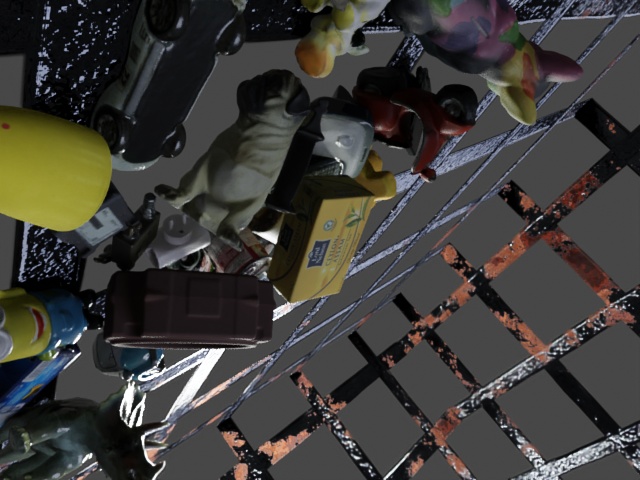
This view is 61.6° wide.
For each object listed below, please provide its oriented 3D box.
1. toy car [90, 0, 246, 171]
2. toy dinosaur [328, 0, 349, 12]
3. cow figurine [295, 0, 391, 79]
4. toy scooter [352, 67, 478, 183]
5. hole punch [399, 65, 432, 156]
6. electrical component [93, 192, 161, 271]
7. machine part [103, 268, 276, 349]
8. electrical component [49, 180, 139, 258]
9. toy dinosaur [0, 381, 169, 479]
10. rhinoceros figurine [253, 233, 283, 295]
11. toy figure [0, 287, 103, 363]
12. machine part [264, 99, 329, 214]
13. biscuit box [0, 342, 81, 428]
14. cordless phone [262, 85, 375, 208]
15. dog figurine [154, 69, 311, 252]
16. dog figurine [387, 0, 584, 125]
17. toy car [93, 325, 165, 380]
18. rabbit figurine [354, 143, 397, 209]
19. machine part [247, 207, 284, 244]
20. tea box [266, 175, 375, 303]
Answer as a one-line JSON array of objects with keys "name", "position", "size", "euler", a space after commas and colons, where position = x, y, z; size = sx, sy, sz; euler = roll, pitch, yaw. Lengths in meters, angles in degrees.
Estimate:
[{"name": "toy car", "position": [-0.132, -0.138, 0.453], "size": [0.073, 0.056, 0.201], "euler": [-8, 144, -52]}, {"name": "toy dinosaur", "position": [-0.063, -0.238, 0.250], "size": [0.198, 0.105, 0.471], "euler": [-38, 160, 8]}, {"name": "cow figurine", "position": [0.036, -0.242, 0.537], "size": [0.098, 0.068, 0.167], "euler": [-33, 165, -45]}, {"name": "toy scooter", "position": [0.119, -0.152, 0.724], "size": [0.075, 0.184, 0.135], "euler": [-33, 136, -39]}, {"name": "hole punch", "position": [0.118, -0.202, 0.829], "size": [0.142, 0.092, 0.115], "euler": [21, 87, -70]}, {"name": "electrical component", "position": [-0.226, -0.006, 0.626], "size": [0.078, 0.045, 0.102], "euler": [-64, -177, -35]}, {"name": "machine part", "position": [-0.173, 0.097, 0.701], "size": [0.201, 0.087, 0.201], "euler": [6, 167, -24]}, {"name": "electrical component", "position": [-0.231, -0.034, 0.520], "size": [0.075, 0.048, 0.119], "euler": [-37, 164, -11]}, {"name": "toy dinosaur", "position": [-0.394, 0.297, 0.822], "size": [0.405, 0.131, 0.192], "euler": [-11, -178, 41]}, {"name": "rhinoceros figurine", "position": [-0.079, 0.030, 0.957], "size": [0.112, 0.073, 0.190], "euler": [-51, 147, -18]}, {"name": "toy figure", "position": [-0.332, 0.098, 0.595], "size": [0.089, 0.082, 0.180], "euler": [-40, 169, 18]}, {"name": "machine part", "position": [-0.027, -0.100, 0.642], "size": [0.084, 0.039, 0.138], "euler": [30, -80, 65]}, {"name": "biscuit box", "position": [-0.405, 0.182, 0.689], "size": [0.202, 0.063, 0.059], "euler": [-42, 163, 8]}, {"name": "cordless phone", "position": [-0.025, -0.113, 0.722], "size": [0.184, 0.089, 0.146], "euler": [-29, 162, -20]}, {"name": "dog figurine", "position": [-0.086, -0.095, 0.625], "size": [0.190, 0.121, 0.172], "euler": [-55, -160, -7]}, {"name": "dog figurine", "position": [0.196, -0.238, 0.631], "size": [0.108, 0.219, 0.191], "euler": [-48, 164, 16]}, {"name": "toy car", "position": [-0.304, 0.171, 0.850], "size": [0.103, 0.109, 0.161], "euler": [-6, 162, -23]}, {"name": "rabbit figurine", "position": [0.056, -0.098, 0.903], "size": [0.162, 0.122, 0.173], "euler": [-45, -177, 28]}, {"name": "machine part", "position": [-0.038, -0.019, 0.857], "size": [0.079, 0.079, 0.243], "euler": [-44, 142, 13]}, {"name": "tea box", "position": [-0.002, -0.002, 0.748], "size": [0.098, 0.068, 0.169], "euler": [-10, 130, -39]}]
